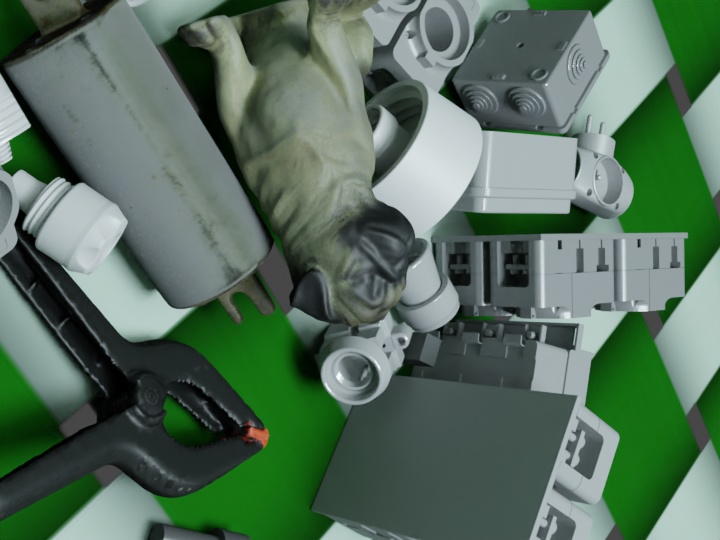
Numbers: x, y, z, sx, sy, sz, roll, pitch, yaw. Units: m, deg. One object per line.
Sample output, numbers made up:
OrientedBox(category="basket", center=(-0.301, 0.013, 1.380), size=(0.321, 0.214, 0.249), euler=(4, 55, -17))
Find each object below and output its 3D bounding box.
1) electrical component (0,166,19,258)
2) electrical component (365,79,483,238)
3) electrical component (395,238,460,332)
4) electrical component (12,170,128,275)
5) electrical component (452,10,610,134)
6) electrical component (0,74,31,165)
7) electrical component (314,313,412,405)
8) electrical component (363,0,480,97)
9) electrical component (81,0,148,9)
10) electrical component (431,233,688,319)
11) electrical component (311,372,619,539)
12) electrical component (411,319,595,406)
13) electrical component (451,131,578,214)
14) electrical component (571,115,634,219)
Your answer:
OrientedBox(category="electrical component", center=(-0.205, -0.037, 0.520), size=(0.050, 0.056, 0.089), euler=(-44, 155, -33))
OrientedBox(category="electrical component", center=(0.021, -0.077, 0.720), size=(0.060, 0.108, 0.108), euler=(36, 67, -30))
OrientedBox(category="electrical component", center=(0.042, 0.011, 0.777), size=(0.045, 0.045, 0.055), euler=(-48, 120, -31))
OrientedBox(category="electrical component", center=(-0.159, -0.029, 0.573), size=(0.062, 0.043, 0.043), euler=(35, 64, -4))
OrientedBox(category="electrical component", center=(0.129, -0.154, 0.819), size=(0.099, 0.100, 0.048), euler=(-57, 137, -26))
OrientedBox(category="electrical component", center=(-0.205, -0.091, 0.556), size=(0.043, 0.043, 0.081), euler=(-41, 116, -34))
OrientedBox(category="electrical component", center=(0.000, 0.059, 0.724), size=(0.055, 0.066, 0.048), euler=(-62, 135, -65))
OrientedBox(category="electrical component", center=(0.044, -0.222, 0.767), size=(0.105, 0.060, 0.186), euler=(42, 64, -34))
OrientedBox(category="electrical component", center=(-0.133, -0.170, 0.608), size=(0.048, 0.062, 0.048), euler=(0, 90, -42))
OrientedBox(category="electrical component", center=(0.159, 0.002, 0.840), size=(0.186, 0.105, 0.060), euler=(-2, 92, -42))
OrientedBox(category="electrical component", center=(0.067, 0.134, 0.704), size=(0.060, 0.186, 0.105), euler=(37, 66, -35))
OrientedBox(category="electrical component", center=(0.098, 0.073, 0.776), size=(0.063, 0.121, 0.078), euler=(17, 79, -38))
OrientedBox(category="electrical component", center=(0.101, -0.073, 0.805), size=(0.113, 0.078, 0.057), euler=(-2, 98, -42))
OrientedBox(category="electrical component", center=(0.196, -0.091, 0.913), size=(0.077, 0.044, 0.079), euler=(19, 78, -40))
